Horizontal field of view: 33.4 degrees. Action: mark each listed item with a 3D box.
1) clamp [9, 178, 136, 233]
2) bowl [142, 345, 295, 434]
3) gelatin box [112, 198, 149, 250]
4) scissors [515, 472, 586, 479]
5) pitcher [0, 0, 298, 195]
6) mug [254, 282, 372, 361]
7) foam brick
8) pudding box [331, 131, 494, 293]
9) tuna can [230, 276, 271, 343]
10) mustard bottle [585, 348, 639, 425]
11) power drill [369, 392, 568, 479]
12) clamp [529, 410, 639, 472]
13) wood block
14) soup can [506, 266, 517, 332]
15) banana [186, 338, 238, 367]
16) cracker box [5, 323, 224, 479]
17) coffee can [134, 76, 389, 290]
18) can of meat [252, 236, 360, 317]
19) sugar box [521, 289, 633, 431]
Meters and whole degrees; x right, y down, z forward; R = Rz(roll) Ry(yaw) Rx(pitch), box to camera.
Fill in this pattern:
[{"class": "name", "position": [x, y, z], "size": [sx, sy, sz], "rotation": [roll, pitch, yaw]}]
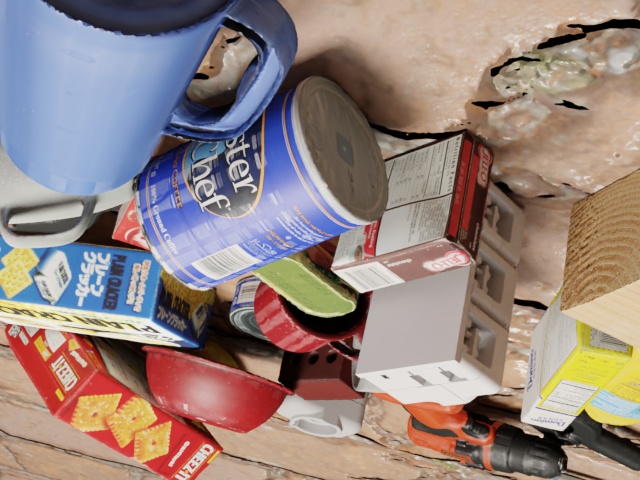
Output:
[{"class": "clamp", "position": [-0.196, -0.042, 0.879], "size": [0.164, 0.036, 0.210], "rotation": [32, 143, -30]}, {"class": "bowl", "position": [-0.110, 0.155, 1.072], "size": [0.162, 0.055, 0.162], "rotation": [16, 167, 4]}, {"class": "gelatin box", "position": [-0.115, -0.021, 0.833], "size": [0.073, 0.030, 0.089], "rotation": [20, 143, -17]}, {"class": "scissors", "position": [0.271, 0.269, 1.268], "size": [0.202, 0.016, 0.096], "rotation": [10, 152, 7]}, {"class": "pitcher", "position": [-0.120, -0.112, 0.621], "size": [0.144, 0.149, 0.243], "rotation": [-14, 165, -23]}, {"class": "mug", "position": [0.001, 0.058, 0.912], "size": [0.117, 0.093, 0.082], "rotation": [45, 152, -3]}, {"class": "foam brick", "position": [0.006, 0.130, 1.090], "size": [0.078, 0.053, 0.051], "rotation": [-8, 145, 34]}, {"class": "pudding box", "position": [0.065, -0.018, 0.753], "size": [0.114, 0.090, 0.039], "rotation": [-16, 139, 44]}, {"class": "tuna can", "position": [-0.043, 0.068, 1.019], "size": [0.086, 0.033, 0.086], "rotation": [10, 153, 5]}, {"class": "mustard bottle", "position": [0.280, 0.122, 0.950], "size": [0.096, 0.058, 0.192], "rotation": [15, 152, -2]}, {"class": "power drill", "position": [0.147, 0.184, 1.097], "size": [0.185, 0.057, 0.187], "rotation": [7, 151, 35]}, {"class": "clamp", "position": [0.273, 0.199, 1.115], "size": [0.120, 0.039, 0.171], "rotation": [-1, 150, 25]}, {"class": "wood block", "position": [0.283, 0.038, 0.761], "size": [0.205, 0.090, 0.090], "rotation": [25, 150, -20]}, {"class": "soup can", "position": [0.119, 0.058, 0.855], "size": [0.068, 0.102, 0.068], "rotation": [10, 152, 5]}, {"class": "banana", "position": [-0.119, 0.160, 1.216], "size": [0.069, 0.037, 0.198], "rotation": [12, 152, 1]}, {"class": "cracker box", "position": [-0.222, 0.163, 1.144], "size": [0.164, 0.072, 0.213], "rotation": [41, 177, 46]}, {"class": "coffee can", "position": [-0.039, -0.036, 0.721], "size": [0.141, 0.103, 0.102], "rotation": [-23, 137, 28]}, {"class": "can of meat", "position": [-0.005, 0.001, 0.825], "size": [0.058, 0.084, 0.102], "rotation": [-11, 143, 39]}, {"class": "sugar box", "position": [0.211, 0.085, 0.876], "size": [0.048, 0.093, 0.176], "rotation": [12, 153, 4]}]
